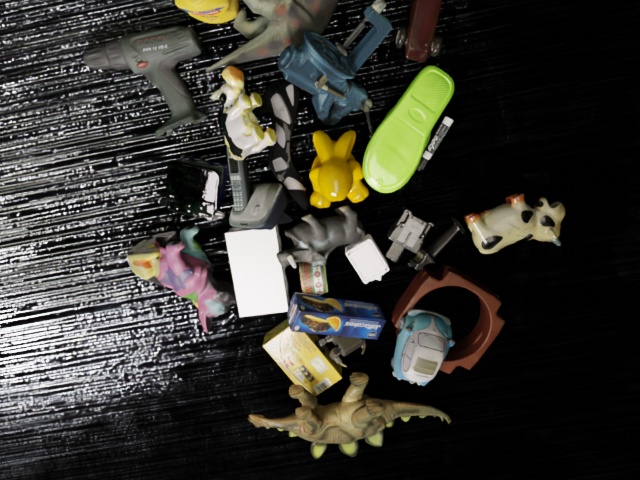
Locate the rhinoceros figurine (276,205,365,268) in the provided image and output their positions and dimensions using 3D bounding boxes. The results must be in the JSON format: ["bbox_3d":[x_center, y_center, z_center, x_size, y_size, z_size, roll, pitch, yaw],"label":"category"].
[{"bbox_3d":[-0.002,-0.003,1.111,0.190,0.073,0.112,-22,95,-9],"label":"rhinoceros figurine"}]

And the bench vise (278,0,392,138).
[{"bbox_3d":[0.052,-0.329,0.994,0.223,0.129,0.240,28,124,-28],"label":"bench vise"}]

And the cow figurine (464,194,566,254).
[{"bbox_3d":[0.411,-0.030,1.108,0.195,0.085,0.127,-22,96,4],"label":"cow figurine"}]

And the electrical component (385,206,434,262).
[{"bbox_3d":[0.180,-0.005,1.140,0.075,0.048,0.119,32,101,-6],"label":"electrical component"}]

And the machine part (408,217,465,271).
[{"bbox_3d":[0.245,0.012,1.129,0.139,0.084,0.039,-43,91,0],"label":"machine part"}]

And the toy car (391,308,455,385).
[{"bbox_3d":[0.203,0.226,1.080,0.109,0.103,0.161,17,102,-1],"label":"toy car"}]

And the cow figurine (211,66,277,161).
[{"bbox_3d":[-0.159,-0.243,1.034,0.098,0.068,0.167,-26,84,31],"label":"cow figurine"}]

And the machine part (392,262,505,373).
[{"bbox_3d":[0.272,0.166,1.159,0.201,0.087,0.201,30,104,-5],"label":"machine part"}]

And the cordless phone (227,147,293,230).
[{"bbox_3d":[-0.132,-0.114,1.078,0.089,0.147,0.184,-17,103,-36],"label":"cordless phone"}]

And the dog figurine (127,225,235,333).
[{"bbox_3d":[-0.287,0.092,1.147,0.192,0.108,0.219,-14,110,15],"label":"dog figurine"}]

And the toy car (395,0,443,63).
[{"bbox_3d":[0.202,-0.445,1.030,0.089,0.053,0.202,8,100,-11],"label":"toy car"}]

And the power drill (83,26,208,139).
[{"bbox_3d":[-0.331,-0.310,1.072,0.232,0.086,0.207,-19,95,3],"label":"power drill"}]

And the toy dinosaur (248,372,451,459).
[{"bbox_3d":[0.079,0.388,1.184,0.472,0.105,0.198,-1,131,-7],"label":"toy dinosaur"}]

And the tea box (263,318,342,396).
[{"bbox_3d":[-0.038,0.258,1.199,0.098,0.068,0.169,-35,99,8],"label":"tea box"}]

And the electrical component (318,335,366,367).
[{"bbox_3d":[0.056,0.227,1.185,0.102,0.045,0.078,-33,59,-27],"label":"electrical component"}]

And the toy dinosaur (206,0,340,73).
[{"bbox_3d":[-0.036,-0.444,1.011,0.192,0.131,0.404,33,108,-6],"label":"toy dinosaur"}]

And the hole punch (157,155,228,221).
[{"bbox_3d":[-0.254,-0.112,1.112,0.142,0.092,0.115,12,114,-2],"label":"hole punch"}]

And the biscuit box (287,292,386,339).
[{"bbox_3d":[0.036,0.163,1.142,0.203,0.059,0.062,9,122,-19],"label":"biscuit box"}]

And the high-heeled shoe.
[{"bbox_3d":[-0.048,-0.195,1.088,0.145,0.086,0.248,-34,103,0],"label":"high-heeled shoe"}]

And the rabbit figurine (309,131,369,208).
[{"bbox_3d":[0.037,-0.132,1.050,0.122,0.173,0.162,3,107,4],"label":"rabbit figurine"}]
